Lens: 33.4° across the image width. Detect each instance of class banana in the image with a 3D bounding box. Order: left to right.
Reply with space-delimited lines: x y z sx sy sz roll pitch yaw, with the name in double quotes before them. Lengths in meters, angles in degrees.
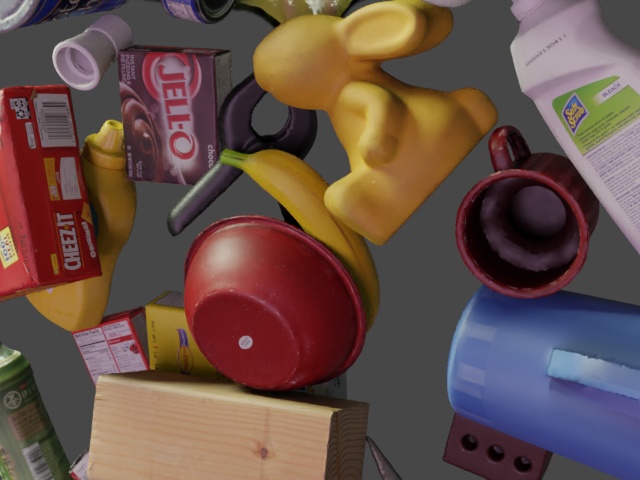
"banana" 0.003 -0.002 0.837 0.070 0.037 0.197 -3 128 54

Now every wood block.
"wood block" -0.075 0.165 0.867 0.206 0.090 0.091 6 89 22

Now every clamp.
"clamp" -0.058 -0.066 0.851 0.120 0.039 0.171 2 106 -15

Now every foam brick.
"foam brick" 0.145 0.158 0.845 0.078 0.051 0.053 19 115 19

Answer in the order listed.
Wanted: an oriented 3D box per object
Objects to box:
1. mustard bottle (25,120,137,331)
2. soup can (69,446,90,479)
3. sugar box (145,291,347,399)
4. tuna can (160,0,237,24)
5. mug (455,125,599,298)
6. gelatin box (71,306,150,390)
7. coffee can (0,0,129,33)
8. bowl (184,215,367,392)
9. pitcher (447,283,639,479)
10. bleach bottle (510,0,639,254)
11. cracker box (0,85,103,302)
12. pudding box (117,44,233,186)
"mustard bottle" -0.208 -0.020 0.947 0.096 0.058 0.192 42 122 31
"soup can" -0.182 0.235 1.021 0.102 0.068 0.069 44 120 7
"sugar box" -0.065 0.103 0.931 0.176 0.048 0.093 7 111 25
"tuna can" -0.089 -0.208 0.810 0.034 0.086 0.086 16 114 18
"mug" 0.148 -0.026 0.762 0.093 0.081 0.117 -19 99 29
"gelatin box" -0.183 0.112 1.000 0.073 0.030 0.089 -15 100 31
"coffee can" -0.216 -0.222 0.835 0.103 0.140 0.103 9 111 23
"bowl" -0.048 0.063 0.835 0.162 0.055 0.162 13 125 19
"pitcher" 0.213 0.103 0.737 0.243 0.144 0.149 15 130 27
"bleach bottle" 0.217 -0.077 0.724 0.103 0.068 0.251 -37 87 30
"cracker box" -0.287 -0.029 0.929 0.214 0.071 0.164 -13 87 44
"pudding box" -0.118 -0.103 0.888 0.090 0.039 0.113 6 111 22
